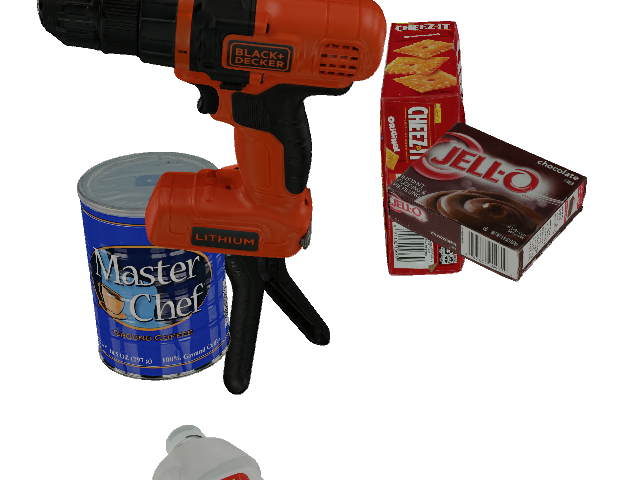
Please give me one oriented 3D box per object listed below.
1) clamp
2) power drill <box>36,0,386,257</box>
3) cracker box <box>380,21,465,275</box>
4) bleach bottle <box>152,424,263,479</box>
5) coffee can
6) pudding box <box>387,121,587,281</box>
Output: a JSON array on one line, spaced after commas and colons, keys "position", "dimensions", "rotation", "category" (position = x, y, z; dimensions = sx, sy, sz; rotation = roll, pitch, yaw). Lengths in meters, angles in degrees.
[{"position": [-0.054, 0.030, 1.030], "dimensions": [0.036, 0.210, 0.164], "rotation": [-10, 0, 32], "category": "clamp"}, {"position": [-0.065, -0.071, 0.618], "dimensions": [0.184, 0.057, 0.188], "rotation": [6, -40, -3], "category": "power drill"}, {"position": [0.096, -0.090, 0.960], "dimensions": [0.072, 0.164, 0.213], "rotation": [-1, 27, 8], "category": "cracker box"}, {"position": [-0.066, 0.214, 0.715], "dimensions": [0.102, 0.068, 0.251], "rotation": [-15, 34, -16], "category": "bleach bottle"}, {"position": [-0.121, 0.017, 0.795], "dimensions": [0.103, 0.140, 0.103], "rotation": [-1, 27, 0], "category": "coffee can"}, {"position": [0.118, -0.030, 0.762], "dimensions": [0.114, 0.039, 0.090], "rotation": [30, 57, 28], "category": "pudding box"}]
